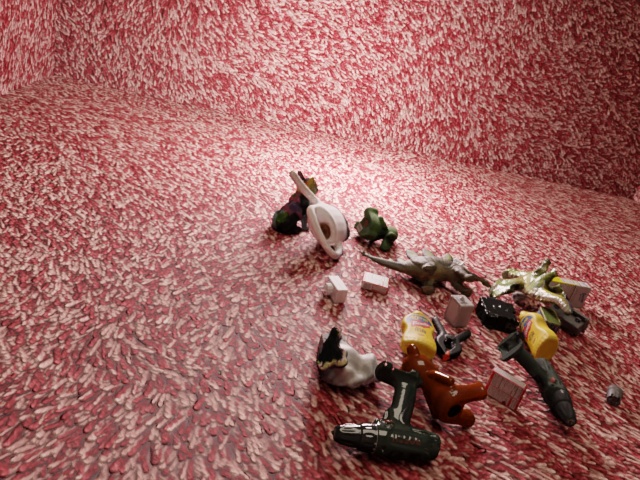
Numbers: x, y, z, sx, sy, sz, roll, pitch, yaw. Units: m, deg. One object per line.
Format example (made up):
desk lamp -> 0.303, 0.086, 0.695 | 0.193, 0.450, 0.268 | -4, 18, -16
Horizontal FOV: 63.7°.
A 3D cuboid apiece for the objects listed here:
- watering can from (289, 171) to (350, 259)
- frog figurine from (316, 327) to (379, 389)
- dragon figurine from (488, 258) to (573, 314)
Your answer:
watering can -> 0.006, -0.094, 1.866 | 0.350, 0.103, 0.225 | 66, 21, 7
frog figurine -> 0.071, 0.307, 1.256 | 0.157, 0.123, 0.139 | 42, -1, -32
dragon figurine -> 0.705, 0.174, 1.765 | 0.241, 0.121, 0.415 | -16, 11, 20
